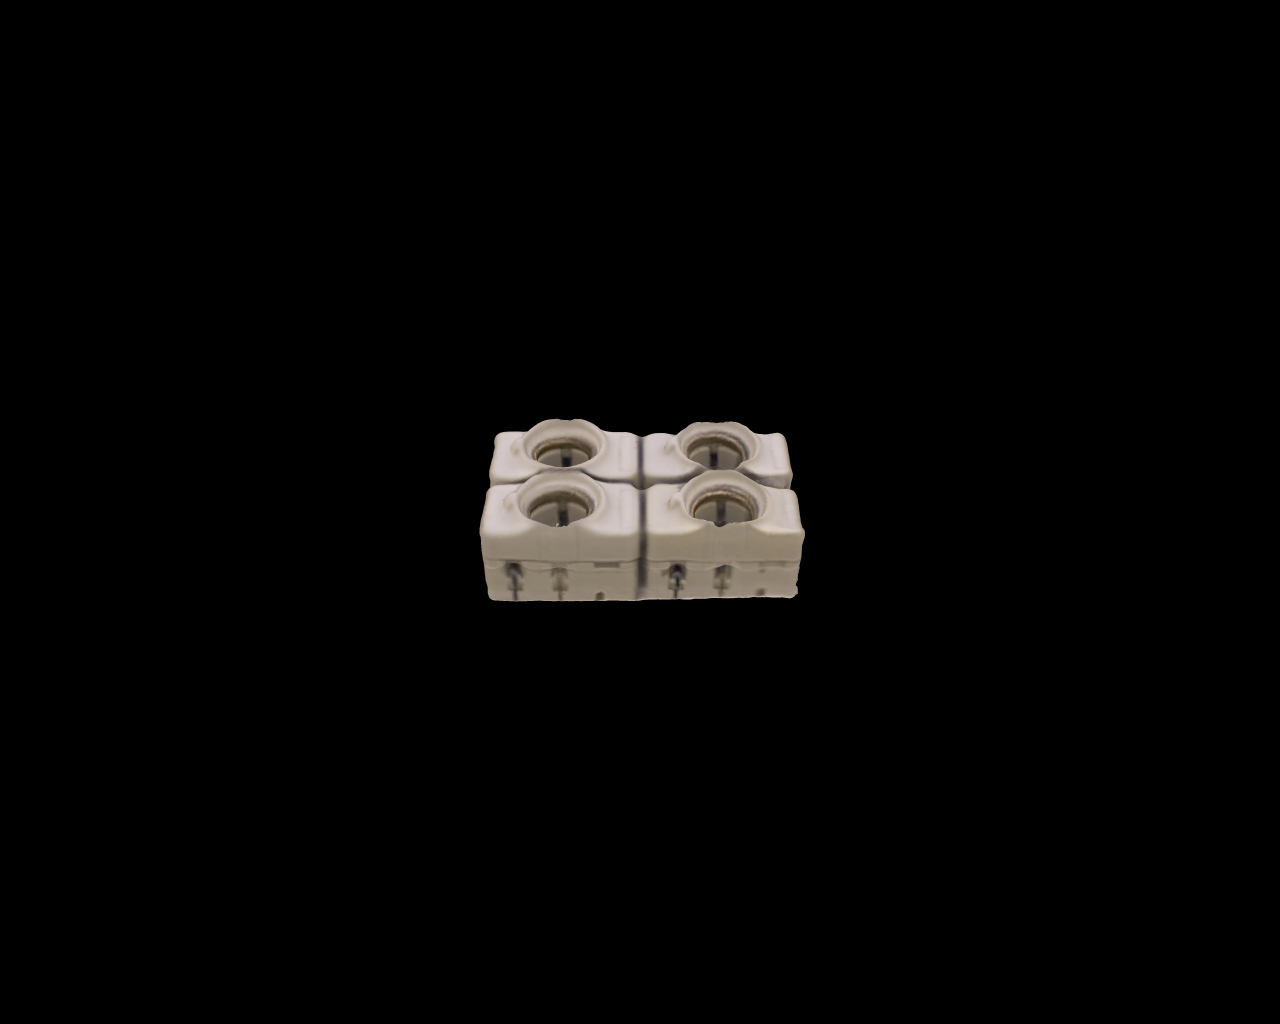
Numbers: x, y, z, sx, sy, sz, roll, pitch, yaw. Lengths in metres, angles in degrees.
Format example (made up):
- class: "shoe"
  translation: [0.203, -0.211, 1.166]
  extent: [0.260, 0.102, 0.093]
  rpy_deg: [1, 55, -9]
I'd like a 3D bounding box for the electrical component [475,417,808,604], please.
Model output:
- class: "electrical component"
  translation: [0.001, -0.003, 0.650]
  extent: [0.186, 0.060, 0.106]
  rpy_deg: [0, 39, 0]
